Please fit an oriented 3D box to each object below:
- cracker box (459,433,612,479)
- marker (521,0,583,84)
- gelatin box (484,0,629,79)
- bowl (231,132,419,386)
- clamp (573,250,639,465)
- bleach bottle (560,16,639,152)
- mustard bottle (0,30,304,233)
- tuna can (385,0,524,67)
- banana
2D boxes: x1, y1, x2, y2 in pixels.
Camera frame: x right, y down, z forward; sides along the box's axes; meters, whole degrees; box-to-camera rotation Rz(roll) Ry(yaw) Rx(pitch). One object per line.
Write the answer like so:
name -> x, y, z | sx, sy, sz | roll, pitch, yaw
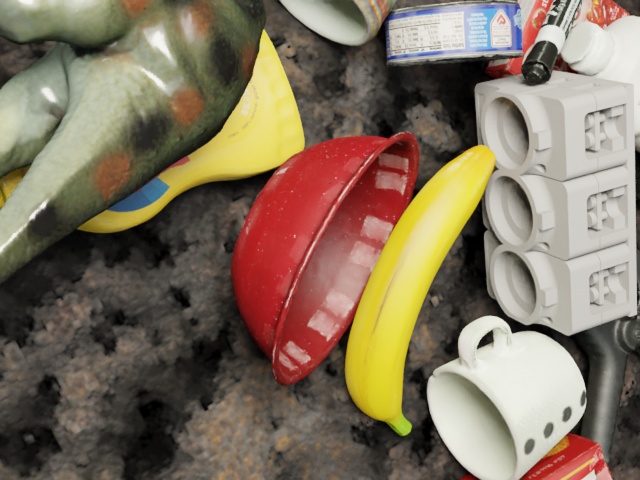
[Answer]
cracker box -> 0.147, 0.260, 0.717 | 0.164, 0.072, 0.213 | -27, 102, -22
marker -> 0.152, -0.140, 0.677 | 0.020, 0.020, 0.121 | 44, 52, -20
gelatin box -> 0.164, -0.135, 0.732 | 0.073, 0.030, 0.089 | 29, 79, -22
bowl -> -0.004, 0.001, 0.618 | 0.055, 0.162, 0.162 | 28, 78, 16
clamp -> 0.209, 0.074, 0.757 | 0.120, 0.039, 0.171 | -31, 98, -25
bleach bottle -> 0.265, -0.095, 0.742 | 0.250, 0.068, 0.102 | 21, 85, -32
mustard bottle -> -0.109, -0.058, 0.596 | 0.191, 0.058, 0.096 | -24, 97, -21
tuna can -> 0.083, -0.128, 0.664 | 0.086, 0.086, 0.034 | -7, 98, -24
banana -> 0.055, 0.032, 0.665 | 0.069, 0.037, 0.198 | 0, 112, -55
